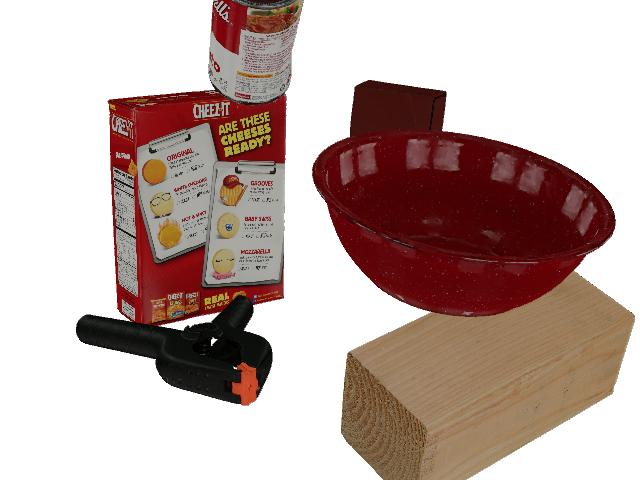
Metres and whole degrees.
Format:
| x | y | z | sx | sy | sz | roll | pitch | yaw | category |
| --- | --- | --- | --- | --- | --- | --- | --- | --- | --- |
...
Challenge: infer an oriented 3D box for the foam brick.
| x | y | z | sx | sy | sz | roll | pitch | yaw | category |
| --- | --- | --- | --- | --- | --- | --- | --- | --- | --- |
| 0.072 | -0.116 | 0.988 | 0.078 | 0.051 | 0.053 | 11 | 17 | 17 | foam brick |

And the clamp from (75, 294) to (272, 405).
| x | y | z | sx | sy | sz | roll | pitch | yaw | category |
| --- | --- | --- | --- | --- | --- | --- | --- | --- | --- |
| -0.092 | 0.086 | 0.894 | 0.164 | 0.036 | 0.210 | -10 | 16 | -32 | clamp |

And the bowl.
| x | y | z | sx | sy | sz | roll | pitch | yaw | category |
| --- | --- | --- | --- | --- | --- | --- | --- | --- | --- |
| 0.072 | -0.005 | 0.577 | 0.162 | 0.055 | 0.162 | 6 | 27 | -3 | bowl |

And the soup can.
| x | y | z | sx | sy | sz | roll | pitch | yaw | category |
| --- | --- | --- | --- | --- | --- | --- | --- | --- | --- |
| -0.049 | -0.161 | 0.808 | 0.068 | 0.068 | 0.102 | 0 | -37 | -10 | soup can |

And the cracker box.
| x | y | z | sx | sy | sz | roll | pitch | yaw | category |
| --- | --- | --- | --- | --- | --- | --- | --- | --- | --- |
| -0.119 | -0.036 | 1.043 | 0.163 | 0.214 | 0.072 | -11 | 20 | -33 | cracker box |

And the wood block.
| x | y | z | sx | sy | sz | roll | pitch | yaw | category |
| --- | --- | --- | --- | --- | --- | --- | --- | --- | --- |
| 0.125 | 0.102 | 0.803 | 0.205 | 0.090 | 0.091 | -22 | 44 | -29 | wood block |
